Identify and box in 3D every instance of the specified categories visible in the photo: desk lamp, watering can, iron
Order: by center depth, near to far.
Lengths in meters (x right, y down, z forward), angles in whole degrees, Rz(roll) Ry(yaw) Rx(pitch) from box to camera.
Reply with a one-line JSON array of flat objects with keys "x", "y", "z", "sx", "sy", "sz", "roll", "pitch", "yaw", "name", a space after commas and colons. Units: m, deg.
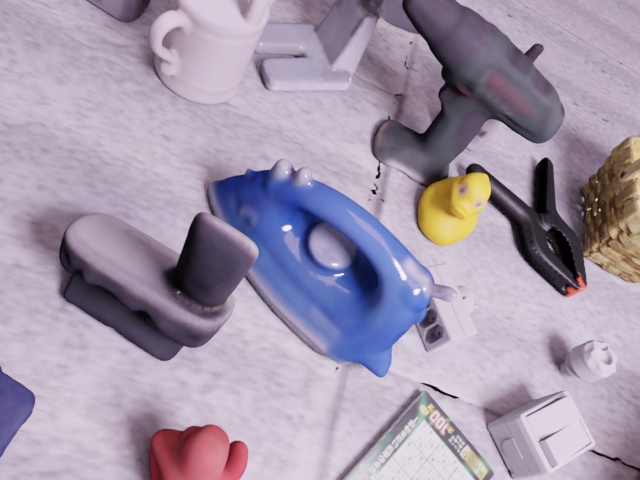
[{"x": 0.005, "y": 0.002, "z": 0.541, "sx": 0.258, "sy": 0.141, "sz": 0.119, "roll": 42, "pitch": 53, "yaw": 0, "name": "iron"}, {"x": -0.100, "y": -0.245, "z": 0.594, "sx": 0.101, "sy": 0.193, "sz": 0.173, "roll": 30, "pitch": 54, "yaw": -8, "name": "watering can"}, {"x": 0.047, "y": -0.279, "z": 0.676, "sx": 0.204, "sy": 0.213, "sz": 0.118, "roll": -12, "pitch": 69, "yaw": -31, "name": "desk lamp"}]

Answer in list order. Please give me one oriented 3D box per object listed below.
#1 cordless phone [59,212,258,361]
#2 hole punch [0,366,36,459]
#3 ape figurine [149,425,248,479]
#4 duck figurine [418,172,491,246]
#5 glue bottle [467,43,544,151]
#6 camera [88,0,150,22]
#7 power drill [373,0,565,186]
[{"x": -0.122, "y": 0.009, "z": 0.445, "sx": 0.148, "sy": 0.184, "sz": 0.094, "roll": 31, "pitch": 54, "yaw": -8, "name": "cordless phone"}, {"x": -0.258, "y": 0.114, "z": 0.376, "sx": 0.109, "sy": 0.091, "sz": 0.101, "roll": 31, "pitch": 53, "yaw": -8, "name": "hole punch"}, {"x": -0.091, "y": 0.165, "z": 0.431, "sx": 0.078, "sy": 0.092, "sz": 0.076, "roll": 34, "pitch": 53, "yaw": -6, "name": "ape figurine"}, {"x": 0.172, "y": -0.050, "z": 0.691, "sx": 0.077, "sy": 0.086, "sz": 0.105, "roll": 40, "pitch": 53, "yaw": -1, "name": "duck figurine"}, {"x": 0.227, "y": -0.189, "z": 0.742, "sx": 0.078, "sy": 0.173, "sz": 0.037, "roll": 32, "pitch": 53, "yaw": -7, "name": "glue bottle"}, {"x": -0.238, "y": -0.345, "z": 0.638, "sx": 0.143, "sy": 0.100, "sz": 0.137, "roll": 31, "pitch": 54, "yaw": -8, "name": "camera"}, {"x": 0.151, "y": -0.160, "z": 0.665, "sx": 0.230, "sy": 0.208, "sz": 0.075, "roll": 25, "pitch": 55, "yaw": -12, "name": "power drill"}]
